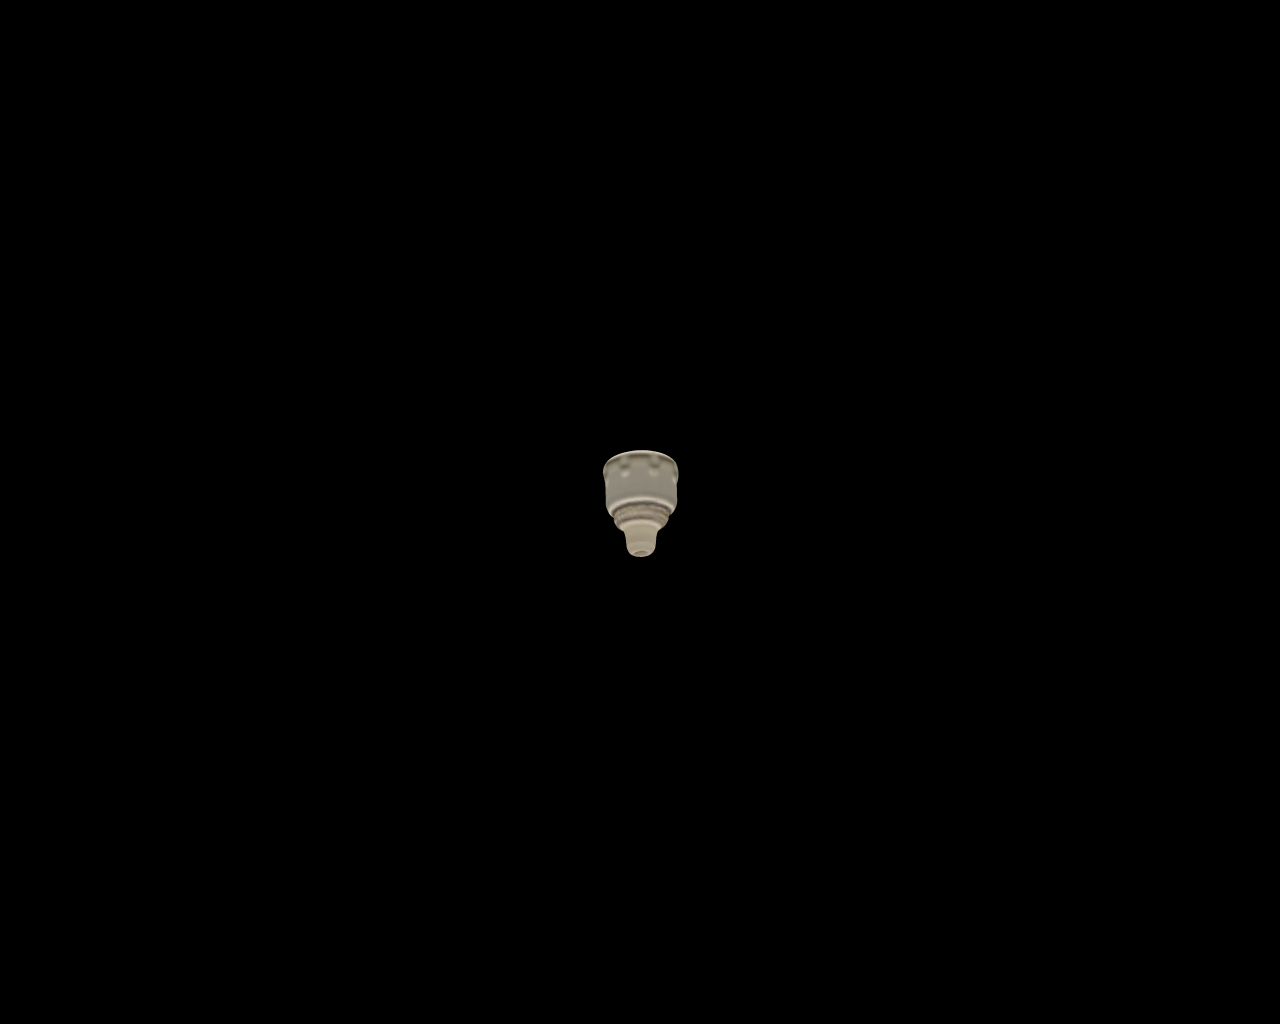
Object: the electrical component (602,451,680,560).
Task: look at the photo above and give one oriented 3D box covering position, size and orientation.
[{"bbox_3d":[0.001,-0.003,0.650,0.048,0.062,0.048,0,-22,0],"label":"electrical component"}]
